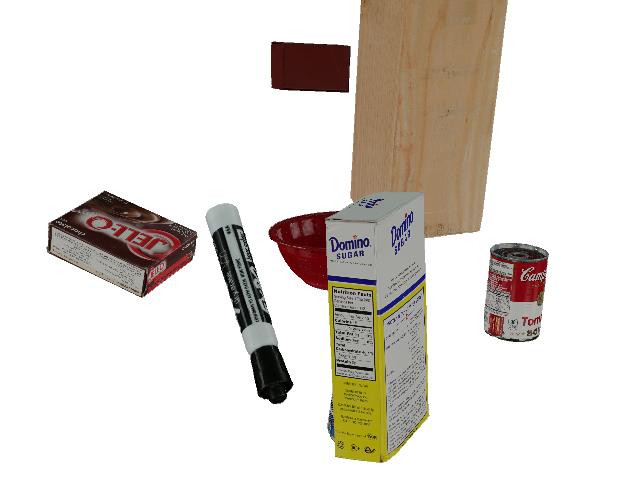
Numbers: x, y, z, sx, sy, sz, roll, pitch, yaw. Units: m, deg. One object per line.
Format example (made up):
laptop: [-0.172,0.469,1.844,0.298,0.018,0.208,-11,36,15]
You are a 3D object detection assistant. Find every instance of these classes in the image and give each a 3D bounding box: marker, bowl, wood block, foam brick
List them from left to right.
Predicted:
marker: [-0.039,0.033,0.573,0.020,0.121,0.020,-14,-32,-9]
foam brick: [-0.011,-0.189,1.165,0.078,0.051,0.053,0,12,-16]
bowl: [0.028,0.013,1.098,0.162,0.055,0.162,-2,15,0]
wood block: [0.085,-0.113,0.873,0.090,0.206,0.091,-7,30,-17]

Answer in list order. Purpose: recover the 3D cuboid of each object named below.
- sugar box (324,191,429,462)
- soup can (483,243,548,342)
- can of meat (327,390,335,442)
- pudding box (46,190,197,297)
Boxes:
sugar box: [0.042,0.059,0.761,0.048,0.176,0.093,2,15,26]
soup can: [0.230,0.061,1.260,0.068,0.102,0.068,2,16,-1]
can of meat: [0.062,0.206,1.331,0.102,0.084,0.057,2,22,-14]
pudding box: [-0.188,0.002,1.015,0.114,0.039,0.089,22,30,17]
